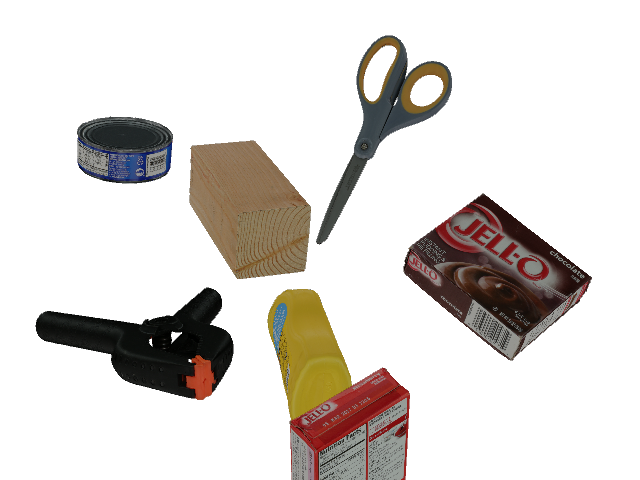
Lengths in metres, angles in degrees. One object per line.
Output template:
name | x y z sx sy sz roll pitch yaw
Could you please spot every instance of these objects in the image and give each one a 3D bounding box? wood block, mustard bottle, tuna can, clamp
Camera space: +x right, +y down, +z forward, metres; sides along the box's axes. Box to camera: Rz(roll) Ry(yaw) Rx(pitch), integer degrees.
wood block | -0.092 -0.043 1.326 0.090 0.090 0.206 -6 29 -21
mustard bottle | -0.016 0.103 1.041 0.058 0.096 0.192 -4 28 -11
tuna can | -0.178 -0.083 0.971 0.086 0.034 0.086 6 25 -3
clamp | -0.120 0.079 0.862 0.164 0.036 0.210 -11 16 -31

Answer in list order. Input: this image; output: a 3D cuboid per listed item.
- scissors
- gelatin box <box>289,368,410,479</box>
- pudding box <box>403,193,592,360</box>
scissors | 0.060 -0.087 0.958 0.096 0.202 0.016 8 -11 12
gelatin box | 0.018 0.130 0.656 0.073 0.089 0.030 -26 45 -28
pudding box | 0.134 0.026 0.816 0.089 0.114 0.039 -35 -25 -31
